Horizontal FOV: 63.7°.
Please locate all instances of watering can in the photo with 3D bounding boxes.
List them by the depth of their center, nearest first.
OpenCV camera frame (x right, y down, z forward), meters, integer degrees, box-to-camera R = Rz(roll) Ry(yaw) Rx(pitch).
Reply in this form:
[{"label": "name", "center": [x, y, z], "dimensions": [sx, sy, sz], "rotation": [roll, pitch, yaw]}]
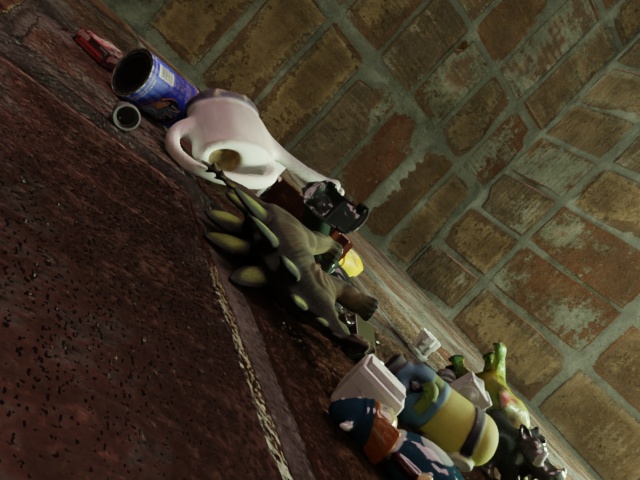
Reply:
[{"label": "watering can", "center": [-0.133, -0.182, 1.004], "dimensions": [0.347, 0.102, 0.229], "rotation": [5, 49, -33]}]

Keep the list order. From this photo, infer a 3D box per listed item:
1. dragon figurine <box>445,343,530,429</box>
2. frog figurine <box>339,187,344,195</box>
[{"label": "dragon figurine", "center": [0.373, 0.368, 1.113], "dimensions": [0.402, 0.122, 0.248], "rotation": [70, 3, -59]}, {"label": "frog figurine", "center": [0.004, -0.064, 1.267], "dimensions": [0.139, 0.159, 0.121], "rotation": [47, 7, 25]}]
